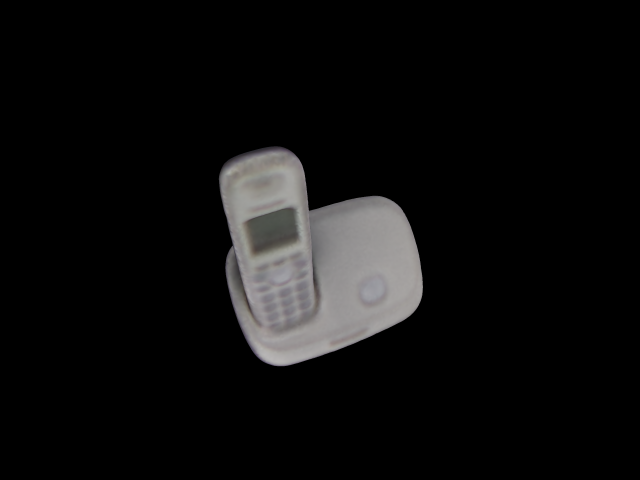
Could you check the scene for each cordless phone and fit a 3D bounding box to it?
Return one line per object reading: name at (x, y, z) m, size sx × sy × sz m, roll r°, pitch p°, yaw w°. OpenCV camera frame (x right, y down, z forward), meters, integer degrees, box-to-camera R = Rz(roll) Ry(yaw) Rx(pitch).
cordless phone at (0.004, 0.001, 0.400) m, size 0.148 × 0.185 × 0.094 m, roll -21°, pitch 58°, yaw -13°
